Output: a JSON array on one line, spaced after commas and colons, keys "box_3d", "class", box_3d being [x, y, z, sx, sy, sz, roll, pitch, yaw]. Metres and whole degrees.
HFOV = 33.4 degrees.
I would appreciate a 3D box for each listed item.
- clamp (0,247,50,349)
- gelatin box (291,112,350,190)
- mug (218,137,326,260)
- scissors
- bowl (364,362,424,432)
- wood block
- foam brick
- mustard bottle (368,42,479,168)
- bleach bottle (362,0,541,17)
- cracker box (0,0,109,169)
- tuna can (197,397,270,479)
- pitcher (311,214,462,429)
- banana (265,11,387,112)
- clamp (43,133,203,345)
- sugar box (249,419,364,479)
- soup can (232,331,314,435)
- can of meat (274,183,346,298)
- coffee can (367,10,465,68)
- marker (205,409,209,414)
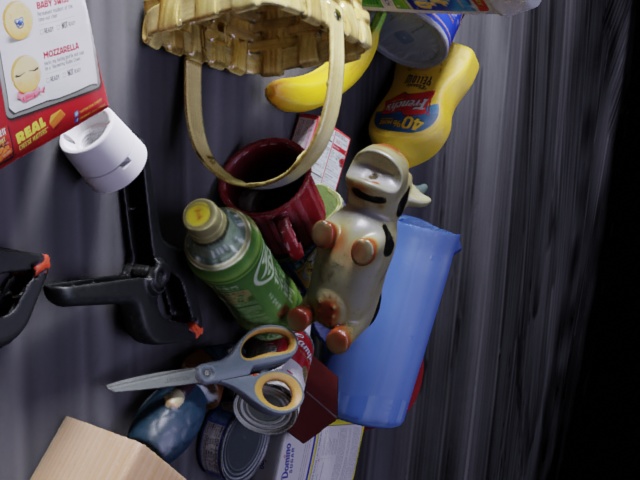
[{"box_3d": [-0.258, 0.066, 0.768, 0.171, 0.039, 0.120, -33, 128, -50], "class": "clamp"}, {"box_3d": [-0.007, -0.082, 1.141, 0.073, 0.030, 0.089, 26, 79, -57], "class": "gelatin box"}, {"box_3d": [-0.038, -0.030, 1.033, 0.093, 0.117, 0.081, -25, 143, 1], "class": "mug"}, {"box_3d": [-0.091, 0.138, 0.975, 0.201, 0.016, 0.096, -22, 82, -39], "class": "scissors"}, {"box_3d": [0.087, 0.174, 1.359, 0.161, 0.055, 0.162, -27, 123, -52], "class": "bowl"}, {"box_3d": [-0.205, 0.263, 0.873, 0.206, 0.091, 0.090, -64, 147, -23], "class": "wood block"}, {"box_3d": [-0.015, 0.168, 1.145, 0.051, 0.053, 0.078, 44, 22, -19], "class": "foam brick"}, {"box_3d": [0.110, -0.145, 1.245, 0.191, 0.096, 0.058, -64, 147, -21], "class": "mustard bottle"}, {"box_3d": [0.123, -0.273, 1.070, 0.068, 0.251, 0.102, -63, 146, -24], "class": "bleach bottle"}, {"box_3d": [-0.236, -0.157, 0.699, 0.164, 0.072, 0.214, -43, 133, -46], "class": "cracker box"}, {"box_3d": [-0.088, 0.206, 1.101, 0.086, 0.034, 0.086, -26, 122, -53], "class": "tuna can"}, {"box_3d": [0.062, 0.087, 1.234, 0.145, 0.149, 0.243, 0, 103, -74], "class": "pitcher"}, {"box_3d": [0.004, -0.175, 1.115, 0.197, 0.037, 0.069, -43, 142, -38], "class": "banana"}, {"box_3d": [-0.152, 0.020, 0.930, 0.210, 0.036, 0.164, 54, 48, -55], "class": "clamp"}, {"box_3d": [-0.015, 0.245, 1.225, 0.175, 0.048, 0.093, 14, 88, -56], "class": "sugar box"}, {"box_3d": [-0.047, 0.138, 1.079, 0.102, 0.068, 0.068, -75, 159, -56], "class": "soup can"}, {"box_3d": [-0.007, 0.001, 1.115, 0.102, 0.057, 0.084, -45, 144, -9], "class": "can of meat"}, {"box_3d": [0.121, -0.281, 1.210, 0.140, 0.103, 0.102, -64, 146, -22], "class": "coffee can"}, {"box_3d": [-0.145, 0.192, 1.017, 0.121, 0.020, 0.020, -46, 137, -42], "class": "marker"}]
